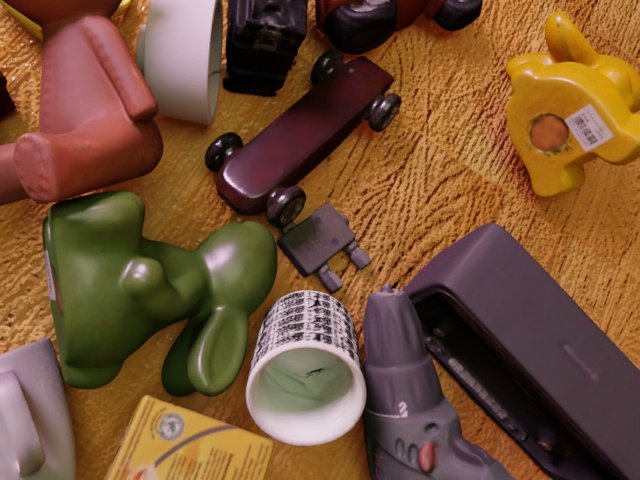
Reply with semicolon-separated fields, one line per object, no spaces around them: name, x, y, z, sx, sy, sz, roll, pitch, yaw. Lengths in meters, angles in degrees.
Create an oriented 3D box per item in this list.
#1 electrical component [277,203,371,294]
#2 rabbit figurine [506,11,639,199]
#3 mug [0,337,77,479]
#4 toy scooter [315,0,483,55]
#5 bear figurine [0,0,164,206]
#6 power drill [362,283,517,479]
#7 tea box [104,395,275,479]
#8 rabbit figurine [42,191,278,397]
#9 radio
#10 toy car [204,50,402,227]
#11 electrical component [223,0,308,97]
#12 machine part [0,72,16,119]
electrical component;-0.001;-0.001;0.478;0.063;0.021;0.094;-39;87;-20
rabbit figurine;0.262;-0.141;0.548;0.173;0.122;0.162;-28;75;-33
mug;-0.200;0.127;0.357;0.081;0.110;0.107;-22;93;-44
toy scooter;0.066;-0.263;0.533;0.184;0.075;0.135;-19;82;-21
bear figurine;-0.175;-0.130;0.354;0.132;0.120;0.195;-32;118;-51
power drill;0.115;0.155;0.364;0.086;0.208;0.231;-17;109;-51
tea box;-0.106;0.198;0.346;0.098;0.068;0.169;26;63;-11
rabbit figurine;-0.102;0.036;0.398;0.170;0.121;0.159;-8;81;-31
radio;0.168;0.102;0.437;0.073;0.131;0.229;-42;90;-19
toy car;-0.010;-0.094;0.482;0.089;0.053;0.202;38;66;15
electrical component;-0.049;-0.210;0.469;0.058;0.115;0.134;5;75;-18
machine part;-0.353;-0.108;0.383;0.201;0.087;0.201;-40;90;-19
